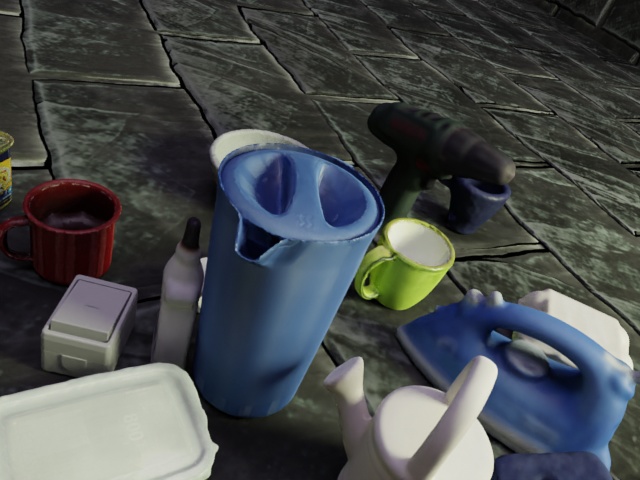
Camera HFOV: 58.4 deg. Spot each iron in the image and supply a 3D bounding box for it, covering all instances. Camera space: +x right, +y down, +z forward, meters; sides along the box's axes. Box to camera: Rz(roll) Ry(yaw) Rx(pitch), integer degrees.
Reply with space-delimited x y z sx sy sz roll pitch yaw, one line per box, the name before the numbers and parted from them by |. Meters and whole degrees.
iron | 0.214 0.126 0.616 0.257 0.141 0.119 31 38 15

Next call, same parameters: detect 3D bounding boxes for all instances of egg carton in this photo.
egg carton | 0.316 0.128 0.723 0.150 0.069 0.107 24 36 6

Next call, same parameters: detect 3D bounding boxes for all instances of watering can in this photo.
watering can | 0.078 0.164 0.457 0.173 0.194 0.101 20 36 0

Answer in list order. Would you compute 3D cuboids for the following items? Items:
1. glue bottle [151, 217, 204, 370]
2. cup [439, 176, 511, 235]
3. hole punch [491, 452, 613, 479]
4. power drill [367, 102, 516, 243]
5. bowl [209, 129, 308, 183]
glue bottle | -0.128 0.050 0.525 0.037 0.173 0.078 8 38 -15
cup | 0.226 -0.062 0.904 0.117 0.095 0.092 26 36 8
hole punch | 0.201 0.243 0.501 0.101 0.091 0.108 14 36 -8
power drill | 0.139 -0.078 0.786 0.076 0.208 0.229 -15 48 -38
bowl | -0.077 -0.083 0.803 0.167 0.075 0.167 13 37 -10
